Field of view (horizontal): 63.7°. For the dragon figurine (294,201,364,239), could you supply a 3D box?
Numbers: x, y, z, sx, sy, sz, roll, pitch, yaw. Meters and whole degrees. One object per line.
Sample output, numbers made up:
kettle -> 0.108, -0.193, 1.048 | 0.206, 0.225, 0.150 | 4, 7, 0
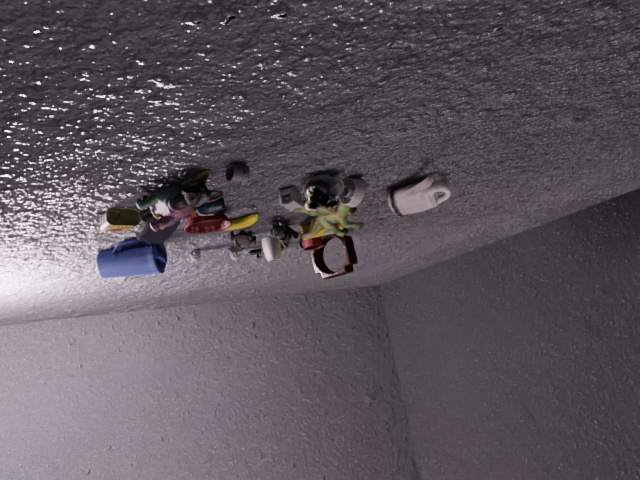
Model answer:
dragon figurine -> 0.006, -0.098, 1.942 | 0.406, 0.125, 0.240 | -23, 144, 35

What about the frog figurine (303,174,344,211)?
frog figurine -> 0.017, -0.165, 1.655 | 0.136, 0.121, 0.162 | -28, -164, 27

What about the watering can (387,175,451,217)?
watering can -> 0.346, -0.163, 1.849 | 0.223, 0.105, 0.345 | -16, 166, 21
